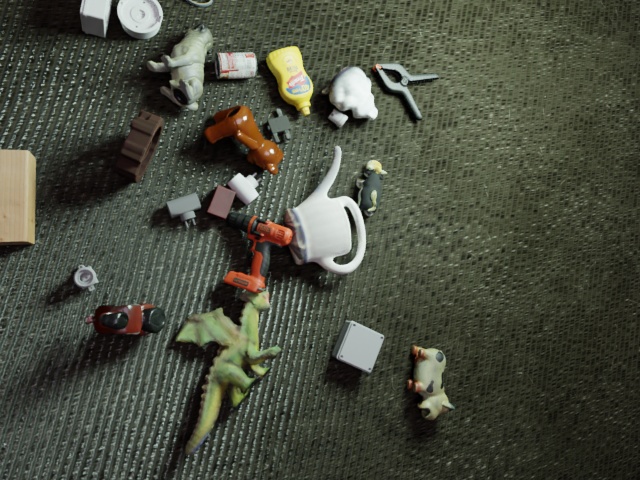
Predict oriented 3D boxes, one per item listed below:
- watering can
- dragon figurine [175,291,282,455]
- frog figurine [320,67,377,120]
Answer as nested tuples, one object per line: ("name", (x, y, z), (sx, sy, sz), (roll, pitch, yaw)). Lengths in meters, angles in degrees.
("watering can", (0.004, -0.070, 1.396), (0.225, 0.103, 0.348), (-13, 89, -19))
("dragon figurine", (-0.254, 0.292, 1.285), (0.244, 0.120, 0.415), (42, 70, 8))
("frog figurine", (0.102, -0.408, 1.469), (0.160, 0.120, 0.140), (45, 53, 3))
